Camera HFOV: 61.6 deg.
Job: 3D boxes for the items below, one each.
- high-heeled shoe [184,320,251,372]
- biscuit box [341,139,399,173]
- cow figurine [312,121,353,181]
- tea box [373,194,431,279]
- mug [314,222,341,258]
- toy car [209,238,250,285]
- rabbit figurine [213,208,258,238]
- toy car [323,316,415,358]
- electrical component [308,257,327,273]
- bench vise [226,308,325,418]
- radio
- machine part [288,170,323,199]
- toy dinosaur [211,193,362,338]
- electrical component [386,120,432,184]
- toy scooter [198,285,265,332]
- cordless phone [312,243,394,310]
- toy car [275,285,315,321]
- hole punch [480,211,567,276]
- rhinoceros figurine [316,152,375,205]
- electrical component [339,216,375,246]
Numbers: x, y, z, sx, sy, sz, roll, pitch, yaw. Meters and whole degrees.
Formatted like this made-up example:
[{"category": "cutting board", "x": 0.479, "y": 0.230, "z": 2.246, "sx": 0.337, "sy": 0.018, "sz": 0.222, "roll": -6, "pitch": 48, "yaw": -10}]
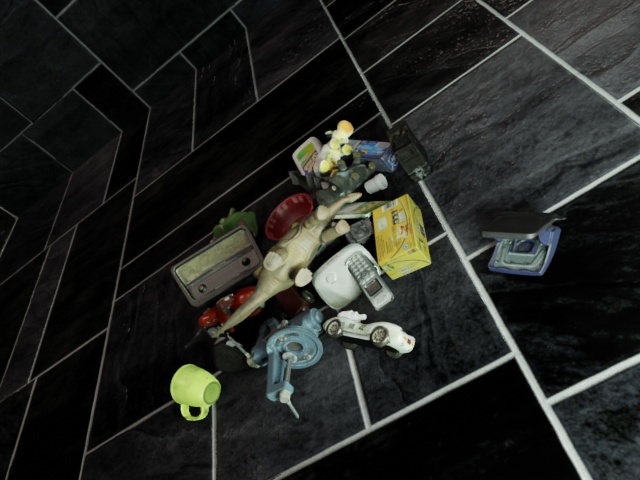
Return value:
[{"category": "high-heeled shoe", "x": -0.228, "y": 0.251, "z": 1.352, "sx": 0.249, "sy": 0.086, "sz": 0.145, "roll": 8, "pitch": 27, "yaw": 28}, {"category": "biscuit box", "x": 0.129, "y": -0.228, "z": 1.449, "sx": 0.203, "sy": 0.062, "sz": 0.059, "roll": 18, "pitch": 68, "yaw": 50}, {"category": "cow figurine", "x": 0.033, "y": -0.239, "z": 1.450, "sx": 0.098, "sy": 0.068, "sz": 0.167, "roll": -1, "pitch": 63, "yaw": 62}, {"category": "tea box", "x": 0.177, "y": -0.009, "z": 1.183, "sx": 0.098, "sy": 0.068, "sz": 0.170, "roll": -25, "pitch": 42, "yaw": 26}, {"category": "mug", "x": -0.003, "y": -0.004, "z": 1.346, "sx": 0.107, "sy": 0.080, "sz": 0.109, "roll": -8, "pitch": 42, "yaw": 30}, {"category": "toy car", "x": -0.241, "y": 0.066, "z": 1.483, "sx": 0.162, "sy": 0.103, "sz": 0.109, "roll": 25, "pitch": 80, "yaw": 12}, {"category": "rabbit figurine", "x": -0.268, "y": -0.024, "z": 1.599, "sx": 0.170, "sy": 0.121, "sz": 0.159, "roll": -28, "pitch": 33, "yaw": 46}, {"category": "toy car", "x": 0.093, "y": 0.189, "z": 1.069, "sx": 0.202, "sy": 0.073, "sz": 0.056, "roll": 1, "pitch": 60, "yaw": 44}, {"category": "electrical component", "x": -0.006, "y": 0.074, "z": 1.320, "sx": 0.094, "sy": 0.021, "sz": 0.063, "roll": -17, "pitch": 45, "yaw": 31}, {"category": "bench vise", "x": -0.084, "y": 0.251, "z": 1.140, "sx": 0.224, "sy": 0.128, "sz": 0.241, "roll": -25, "pitch": 31, "yaw": 18}, {"category": "radio", "x": -0.254, "y": 0.074, "z": 1.391, "sx": 0.230, "sy": 0.073, "sz": 0.131, "roll": -32, "pitch": 74, "yaw": -1}, {"category": "machine part", "x": -0.033, "y": -0.155, "z": 1.453, "sx": 0.039, "sy": 0.084, "sz": 0.139, "roll": -36, "pitch": 36, "yaw": -16}, {"category": "toy dinosaur", "x": -0.076, "y": 0.053, "z": 1.212, "sx": 0.471, "sy": 0.105, "sz": 0.198, "roll": -44, "pitch": 7, "yaw": -10}, {"category": "electrical component", "x": 0.217, "y": -0.222, "z": 1.315, "sx": 0.058, "sy": 0.114, "sz": 0.134, "roll": -28, "pitch": 41, "yaw": 19}, {"category": "toy scooter", "x": -0.207, "y": 0.175, "z": 1.325, "sx": 0.184, "sy": 0.075, "sz": 0.135, "roll": -24, "pitch": 16, "yaw": -16}, {"category": "cordless phone", "x": 0.076, "y": 0.108, "z": 1.160, "sx": 0.146, "sy": 0.088, "sz": 0.184, "roll": -40, "pitch": 40, "yaw": 7}, {"category": "toy car", "x": -0.082, "y": 0.128, "z": 1.316, "sx": 0.089, "sy": 0.053, "sz": 0.202, "roll": -51, "pitch": 39, "yaw": 5}, {"category": "hole punch", "x": 0.371, "y": 0.003, "z": 0.986, "sx": 0.116, "sy": 0.092, "sz": 0.142, "roll": -32, "pitch": 22, "yaw": -36}, {"category": "rhinoceros figurine", "x": 0.062, "y": -0.148, "z": 1.372, "sx": 0.073, "sy": 0.112, "sz": 0.190, "roll": 40, "pitch": 51, "yaw": 16}, {"category": "electrical component", "x": 0.084, "y": -0.008, "z": 1.268, "sx": 0.075, "sy": 0.119, "sz": 0.048, "roll": -25, "pitch": 78, "yaw": -12}]
